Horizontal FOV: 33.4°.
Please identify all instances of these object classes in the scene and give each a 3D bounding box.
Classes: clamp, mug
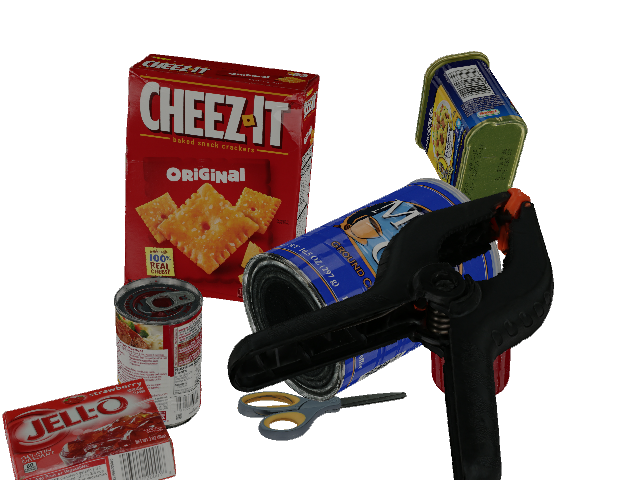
[{"bbox_3d":[0.058,0.038,0.461,0.120,0.039,0.171,36,55,23],"label":"clamp"},{"bbox_3d":[0.162,0.105,1.112,0.093,0.081,0.117,15,38,28],"label":"mug"}]

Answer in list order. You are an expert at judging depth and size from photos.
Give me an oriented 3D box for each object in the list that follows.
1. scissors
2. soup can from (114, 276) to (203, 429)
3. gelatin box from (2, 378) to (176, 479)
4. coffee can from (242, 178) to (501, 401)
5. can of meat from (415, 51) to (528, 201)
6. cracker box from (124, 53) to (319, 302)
[{"bbox_3d":[0.009,0.195,1.200,0.201,0.016,0.096,2,22,-9],"label":"scissors"},{"bbox_3d":[-0.127,0.089,0.841,0.068,0.102,0.068,3,28,-2],"label":"soup can"},{"bbox_3d":[-0.137,0.119,0.629,0.089,0.030,0.073,-11,26,-18],"label":"gelatin box"},{"bbox_3d":[0.034,0.030,0.706,0.140,0.103,0.103,-25,14,-31],"label":"coffee can"},{"bbox_3d":[0.122,-0.087,0.867,0.057,0.084,0.102,-11,-41,-13],"label":"can of meat"},{"bbox_3d":[-0.094,-0.053,0.988,0.164,0.214,0.072,8,22,7],"label":"cracker box"}]
